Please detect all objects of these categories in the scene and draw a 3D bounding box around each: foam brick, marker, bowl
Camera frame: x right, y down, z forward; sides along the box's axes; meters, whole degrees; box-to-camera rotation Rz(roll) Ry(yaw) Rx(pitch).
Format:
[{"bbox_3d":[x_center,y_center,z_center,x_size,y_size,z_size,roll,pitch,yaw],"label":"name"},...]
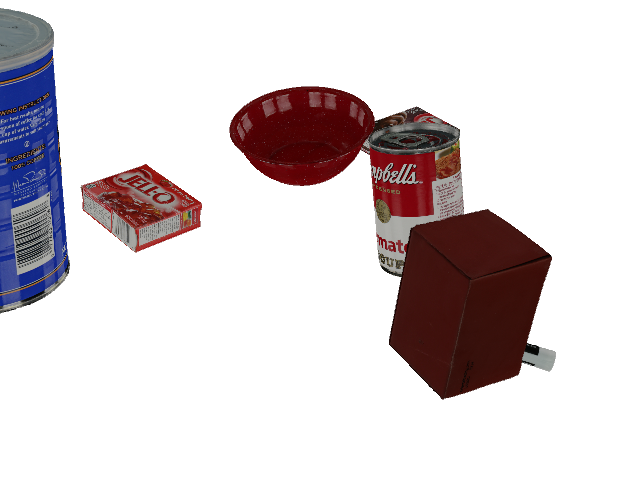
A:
[{"bbox_3d":[0.074,0.032,0.544,0.052,0.078,0.051,-12,38,-29],"label":"foam brick"},{"bbox_3d":[0.149,0.090,0.951,0.121,0.020,0.020,17,2,5],"label":"marker"},{"bbox_3d":[-0.019,-0.109,1.196,0.162,0.055,0.162,-3,38,2],"label":"bowl"}]

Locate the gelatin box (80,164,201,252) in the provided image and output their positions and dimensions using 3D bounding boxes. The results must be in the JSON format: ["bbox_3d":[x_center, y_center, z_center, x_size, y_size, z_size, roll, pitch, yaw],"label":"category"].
[{"bbox_3d":[-0.163,-0.032,0.970,0.073,0.030,0.089,-23,44,-37],"label":"gelatin box"}]

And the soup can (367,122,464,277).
[{"bbox_3d":[0.073,-0.031,0.803,0.068,0.102,0.068,-5,22,2],"label":"soup can"}]

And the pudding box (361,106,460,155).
[{"bbox_3d":[0.122,-0.140,1.472,0.113,0.039,0.090,-24,40,-29],"label":"pudding box"}]

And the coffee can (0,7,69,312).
[{"bbox_3d":[-0.192,-0.044,0.576,0.103,0.140,0.103,2,28,-1],"label":"coffee can"}]
